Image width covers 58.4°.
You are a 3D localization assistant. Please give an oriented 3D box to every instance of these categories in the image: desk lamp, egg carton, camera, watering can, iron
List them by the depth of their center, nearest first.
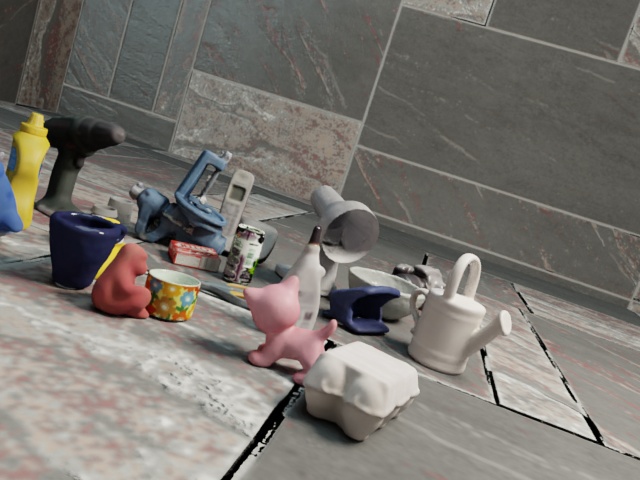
[{"bbox_3d":[0.050,0.171,0.669,0.107,0.069,0.151,22,10,26],"label":"egg carton"},{"bbox_3d":[-0.553,-0.094,0.863,0.257,0.141,0.119,23,10,29],"label":"iron"},{"bbox_3d":[0.231,0.118,0.954,0.172,0.194,0.101,21,9,17],"label":"watering can"},{"bbox_3d":[0.011,0.004,1.156,0.118,0.213,0.202,13,10,-31],"label":"desk lamp"},{"bbox_3d":[0.209,0.101,1.329,0.137,0.101,0.142,10,12,-42],"label":"camera"}]

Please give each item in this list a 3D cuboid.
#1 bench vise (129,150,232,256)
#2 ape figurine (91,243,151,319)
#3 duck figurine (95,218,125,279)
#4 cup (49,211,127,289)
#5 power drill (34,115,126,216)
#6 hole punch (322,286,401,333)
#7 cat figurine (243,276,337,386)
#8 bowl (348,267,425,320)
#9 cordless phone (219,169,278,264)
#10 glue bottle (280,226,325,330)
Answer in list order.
[{"bbox_3d":[-0.269,-0.088,1.142,0.208,0.220,0.121,15,9,-20],"label":"bench vise"},{"bbox_3d":[-0.251,0.049,0.745,0.076,0.092,0.077,14,10,-26],"label":"ape figurine"},{"bbox_3d":[-0.325,0.008,0.870,0.077,0.086,0.105,21,9,17],"label":"duck figurine"},{"bbox_3d":[-0.323,0.016,0.794,0.091,0.095,0.118,22,9,24],"label":"cup"},{"bbox_3d":[-0.476,-0.145,1.114,0.228,0.208,0.076,23,10,30],"label":"power drill"},{"bbox_3d":[0.074,0.111,1.026,0.109,0.091,0.100,9,13,-46],"label":"hole punch"},{"bbox_3d":[-0.040,0.107,0.730,0.127,0.118,0.067,20,9,11],"label":"cat figurine"},{"bbox_3d":[0.126,0.116,1.156,0.167,0.075,0.167,18,9,-3],"label":"bowl"},{"bbox_3d":[-0.157,-0.051,1.255,0.147,0.185,0.094,18,9,3],"label":"cordless phone"},{"bbox_3d":[-0.026,0.061,0.860,0.078,0.173,0.037,12,11,-35],"label":"glue bottle"}]
